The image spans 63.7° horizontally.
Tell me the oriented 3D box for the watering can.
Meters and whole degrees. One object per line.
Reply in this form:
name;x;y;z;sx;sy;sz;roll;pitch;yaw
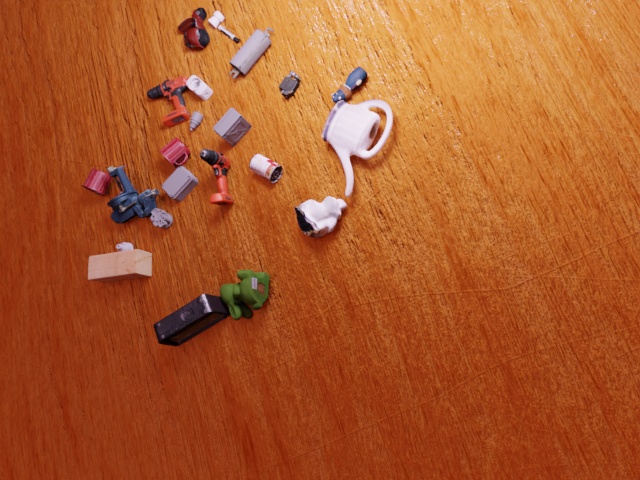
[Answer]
watering can;0.101;-0.330;1.730;0.226;0.103;0.349;27;84;23

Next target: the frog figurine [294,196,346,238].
frog figurine;0.005;-0.086;1.712;0.161;0.119;0.139;-33;54;-31
